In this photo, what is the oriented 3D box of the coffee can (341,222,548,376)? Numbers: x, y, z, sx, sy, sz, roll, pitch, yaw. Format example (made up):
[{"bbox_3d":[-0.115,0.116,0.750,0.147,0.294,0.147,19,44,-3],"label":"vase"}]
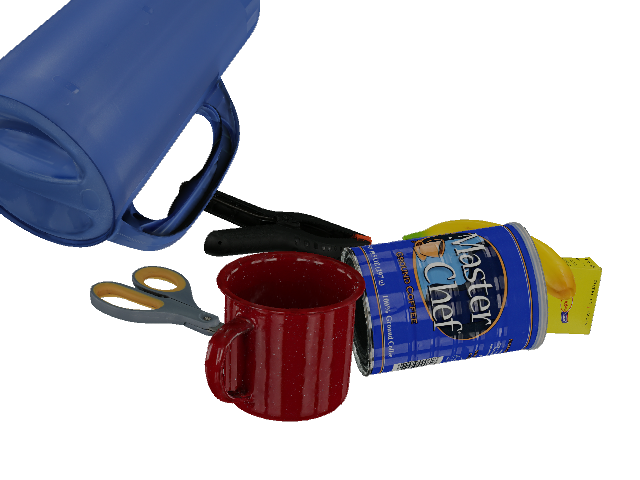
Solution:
[{"bbox_3d":[0.095,0.046,0.841,0.140,0.103,0.103,-8,1,-7],"label":"coffee can"}]

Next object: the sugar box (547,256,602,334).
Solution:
[{"bbox_3d":[0.252,0.066,1.324,0.176,0.093,0.048,1,20,-11],"label":"sugar box"}]

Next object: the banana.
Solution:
[{"bbox_3d":[0.175,0.014,1.033,0.198,0.037,0.069,18,47,43],"label":"banana"}]

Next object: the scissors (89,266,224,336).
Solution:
[{"bbox_3d":[-0.097,0.061,0.914,0.202,0.016,0.096,13,26,11],"label":"scissors"}]

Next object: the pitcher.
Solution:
[{"bbox_3d":[-0.134,-0.114,0.764,0.145,0.149,0.242,8,47,29],"label":"pitcher"}]

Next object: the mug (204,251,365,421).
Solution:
[{"bbox_3d":[-0.028,0.065,0.671,0.093,0.081,0.117,18,26,33],"label":"mug"}]

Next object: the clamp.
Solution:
[{"bbox_3d":[-0.043,-0.005,1.116,0.209,0.036,0.164,14,19,-15],"label":"clamp"}]
